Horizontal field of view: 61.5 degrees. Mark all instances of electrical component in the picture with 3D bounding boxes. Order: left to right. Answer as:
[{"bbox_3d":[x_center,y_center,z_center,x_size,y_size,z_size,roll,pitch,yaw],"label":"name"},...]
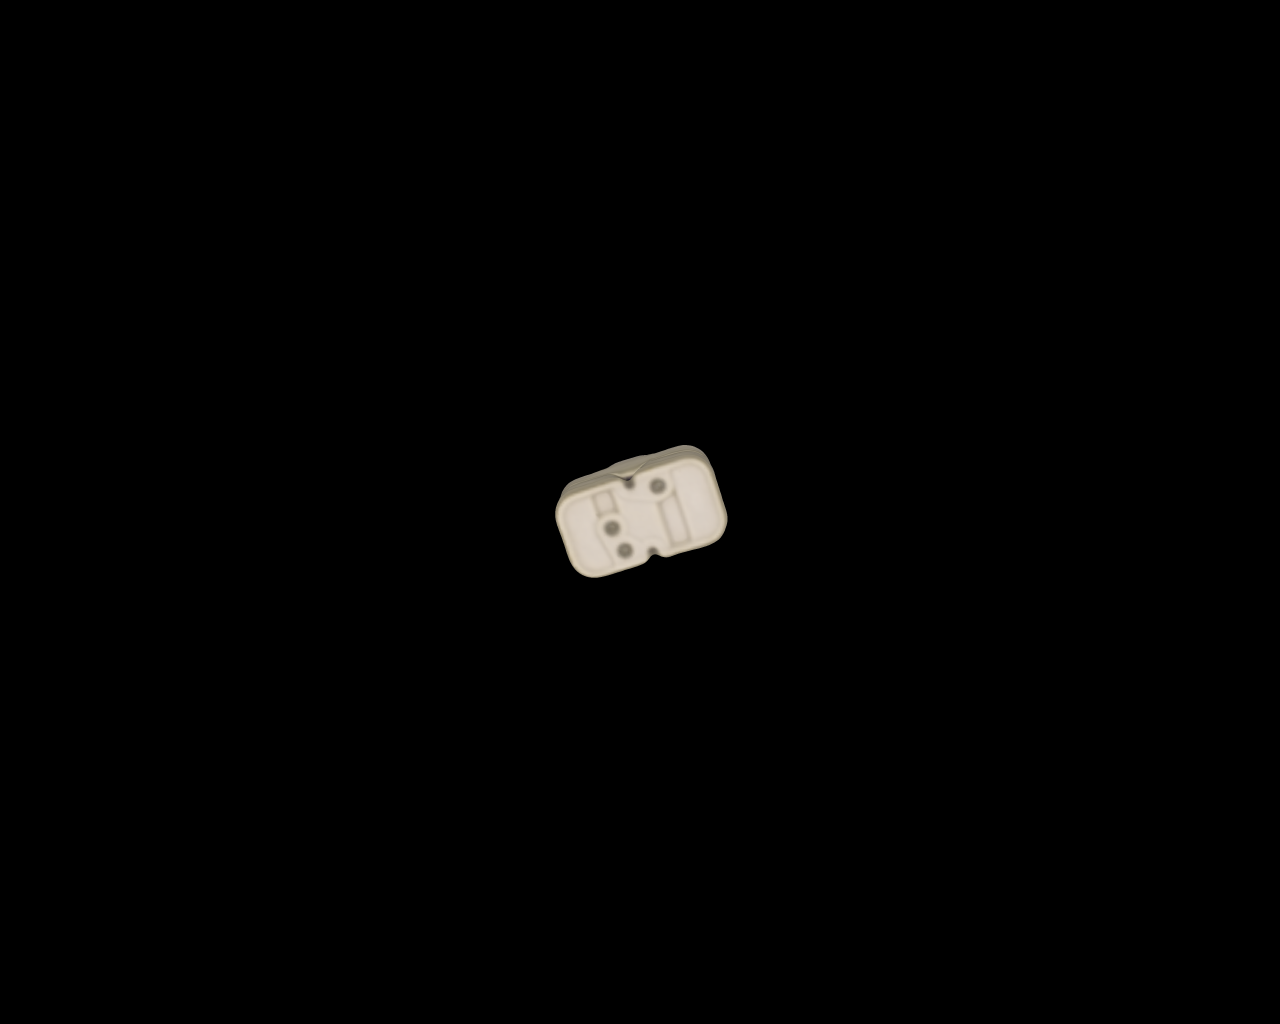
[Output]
[{"bbox_3d":[0.001,-0.003,0.650,0.095,0.053,0.059,-18,11,4],"label":"electrical component"}]
